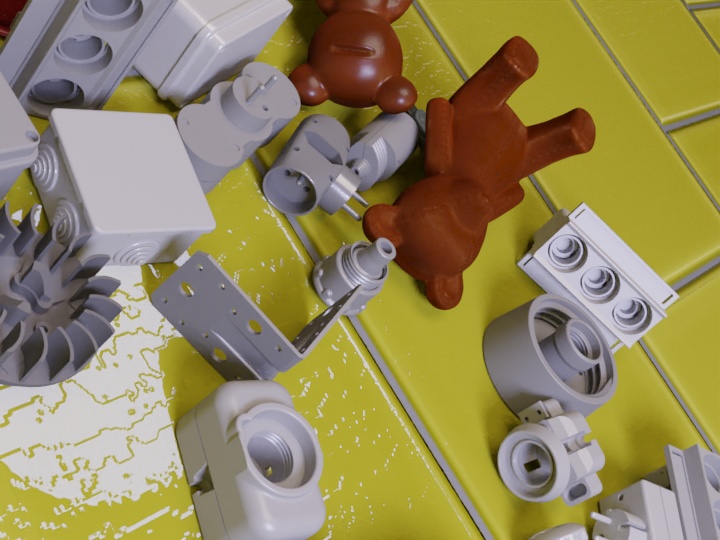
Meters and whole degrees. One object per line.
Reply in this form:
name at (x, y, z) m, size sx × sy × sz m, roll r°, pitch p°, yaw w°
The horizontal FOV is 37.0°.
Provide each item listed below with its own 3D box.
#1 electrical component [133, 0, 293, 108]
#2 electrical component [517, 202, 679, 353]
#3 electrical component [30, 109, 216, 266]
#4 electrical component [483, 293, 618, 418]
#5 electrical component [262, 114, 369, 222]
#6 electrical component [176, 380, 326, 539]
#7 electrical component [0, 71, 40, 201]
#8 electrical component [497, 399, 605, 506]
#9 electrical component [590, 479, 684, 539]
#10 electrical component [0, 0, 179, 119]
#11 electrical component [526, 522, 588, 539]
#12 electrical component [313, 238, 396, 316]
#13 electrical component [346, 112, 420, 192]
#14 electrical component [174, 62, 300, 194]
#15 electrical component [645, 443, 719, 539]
electrical component at (-0.110, -0.176, 0.788) m, size 0.057 × 0.078 × 0.113 m, roll 45°, pitch 39°, yaw -2°
electrical component at (0.211, 0.004, 0.959) m, size 0.121 × 0.079 × 0.063 m, roll 43°, pitch 17°, yaw -9°
electrical component at (-0.151, -0.050, 0.671) m, size 0.100 × 0.048 × 0.099 m, roll -5°, pitch 64°, yaw -45°
electrical component at (0.159, 0.070, 0.862) m, size 0.108 × 0.060 × 0.108 m, roll 25°, pitch 45°, yaw -28°
electrical component at (-0.026, -0.068, 0.809) m, size 0.079 × 0.043 × 0.077 m, roll 40°, pitch 40°, yaw -12°
electrical component at (-0.061, 0.114, 0.619) m, size 0.054 × 0.059 × 0.095 m, roll 3°, pitch 58°, yaw -42°
electrical component at (-0.246, -0.074, 0.593) m, size 0.113 × 0.057 × 0.078 m, roll -23°, pitch 77°, yaw -50°
electrical component at (0.138, 0.138, 0.791) m, size 0.057 × 0.058 × 0.078 m, roll -7°, pitch 66°, yaw -49°
electrical component at (0.201, 0.202, 0.808) m, size 0.076 × 0.047 × 0.083 m, roll 25°, pitch 45°, yaw -28°
electrical component at (-0.176, -0.155, 0.673) m, size 0.079 × 0.121 × 0.063 m, roll 11°, pitch 50°, yaw -38°
electrical component at (0.143, 0.211, 0.750) m, size 0.048 × 0.048 × 0.062 m, roll -7°, pitch 72°, yaw -46°
electrical component at (0.000, 0.000, 0.765) m, size 0.048 × 0.062 × 0.048 m, roll 25°, pitch 45°, yaw -28°
electrical component at (0.013, -0.095, 0.868) m, size 0.043 × 0.043 × 0.081 m, roll 47°, pitch 39°, yaw -4°
electrical component at (-0.084, -0.112, 0.764) m, size 0.052 × 0.074 × 0.138 m, roll 46°, pitch 39°, yaw -5°
electrical component at (0.270, 0.210, 0.854) m, size 0.079 × 0.063 × 0.121 m, roll 25°, pitch 45°, yaw -28°
